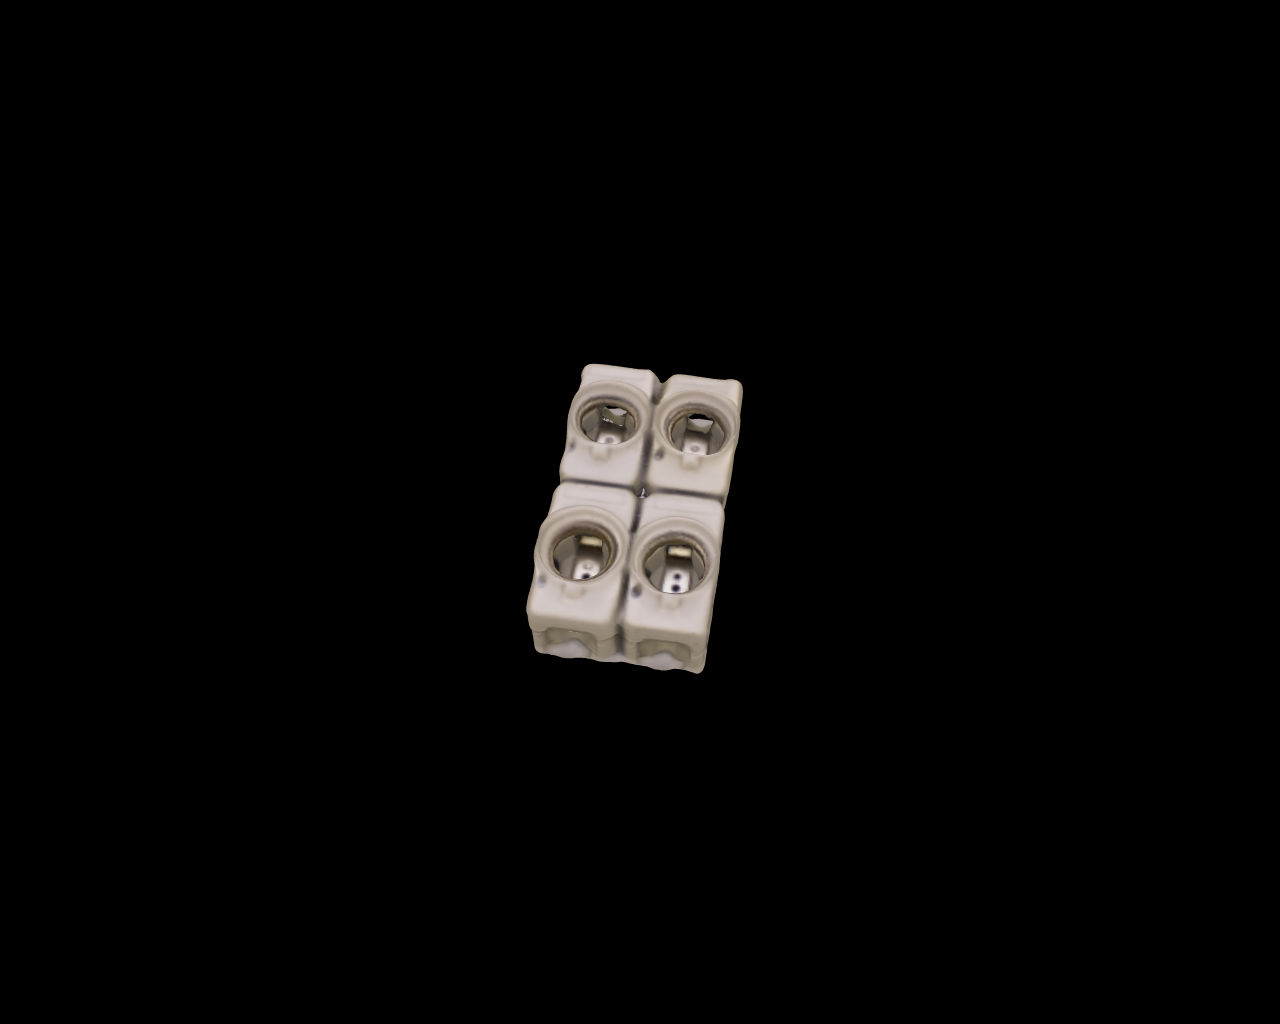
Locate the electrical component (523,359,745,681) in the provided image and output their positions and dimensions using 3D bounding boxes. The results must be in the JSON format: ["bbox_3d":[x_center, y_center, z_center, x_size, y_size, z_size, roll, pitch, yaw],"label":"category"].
[{"bbox_3d":[0.001,-0.003,0.650,0.105,0.186,0.060,7,-32,5],"label":"electrical component"}]
